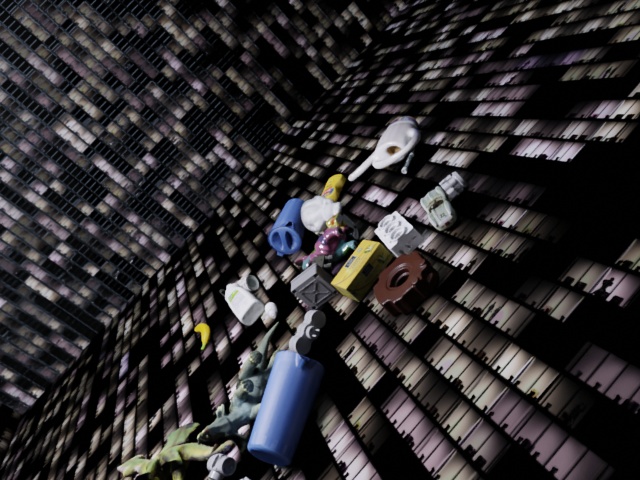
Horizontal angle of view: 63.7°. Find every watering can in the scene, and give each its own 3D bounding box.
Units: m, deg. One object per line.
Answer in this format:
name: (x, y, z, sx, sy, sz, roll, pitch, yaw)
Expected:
watering can: (0.251, -0.344, 1.940, 0.344, 0.103, 0.229, -21, 32, 49)

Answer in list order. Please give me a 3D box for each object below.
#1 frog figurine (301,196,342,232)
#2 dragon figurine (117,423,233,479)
frog figurine: (0.006, -0.098, 1.948, 0.159, 0.122, 0.138, 5, 87, 52)
dragon figurine: (-0.418, 0.617, 1.513, 0.409, 0.121, 0.246, -27, 19, 4)
